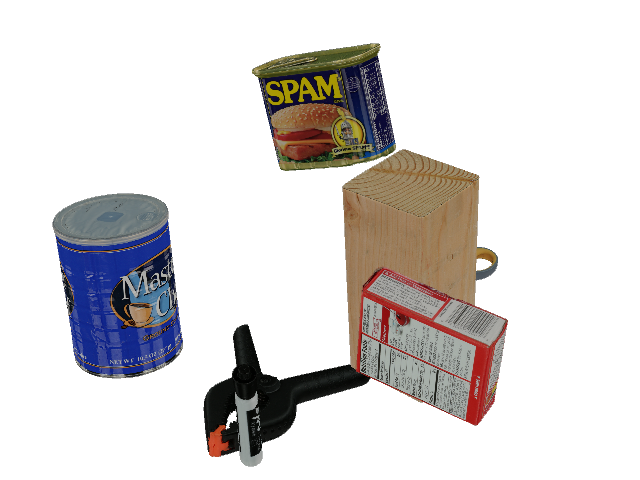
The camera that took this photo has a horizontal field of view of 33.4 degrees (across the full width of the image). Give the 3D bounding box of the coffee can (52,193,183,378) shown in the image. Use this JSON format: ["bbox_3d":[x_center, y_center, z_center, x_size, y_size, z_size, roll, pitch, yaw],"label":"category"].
[{"bbox_3d":[-0.184,0.040,0.981,0.103,0.140,0.103,-2,25,1],"label":"coffee can"}]

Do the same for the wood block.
[{"bbox_3d":[0.085,0.034,0.993,0.091,0.206,0.090,24,42,36],"label":"wood block"}]

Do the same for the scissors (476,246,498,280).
[{"bbox_3d":[0.114,0.028,1.207,0.201,0.016,0.096,-11,41,-33],"label":"scissors"}]

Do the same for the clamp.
[{"bbox_3d":[-0.048,0.158,1.099,0.165,0.036,0.209,11,27,15],"label":"clamp"}]

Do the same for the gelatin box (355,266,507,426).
[{"bbox_3d":[0.066,0.064,0.655,0.089,0.073,0.030,23,46,24],"label":"gelatin box"}]

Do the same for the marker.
[{"bbox_3d":[-0.056,0.136,0.829,0.020,0.020,0.121,0,-43,0],"label":"marker"}]

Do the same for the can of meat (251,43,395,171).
[{"bbox_3d":[0.004,-0.104,0.840,0.102,0.084,0.057,-1,21,33],"label":"can of meat"}]
